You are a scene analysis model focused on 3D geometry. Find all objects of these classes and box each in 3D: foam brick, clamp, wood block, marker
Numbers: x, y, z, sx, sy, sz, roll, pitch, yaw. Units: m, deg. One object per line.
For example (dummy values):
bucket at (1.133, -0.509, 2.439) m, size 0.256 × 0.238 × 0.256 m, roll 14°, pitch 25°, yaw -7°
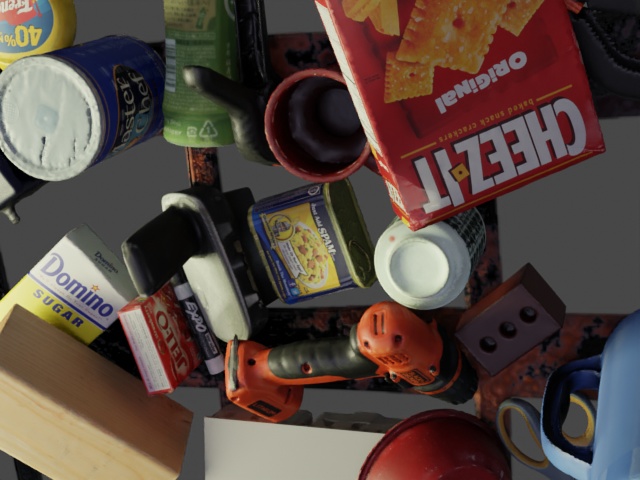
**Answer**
foam brick at (0.162, 0.068, 0.907) m, size 0.078 × 0.051 × 0.053 m, roll -42°, pitch 92°, yaw 24°
clamp at (0.267, -0.123, 0.800) m, size 0.210 × 0.036 × 0.165 m, roll 26°, pitch 127°, yaw 4°
clamp at (-0.060, -0.116, 0.878) m, size 0.039 × 0.120 × 0.171 m, roll 9°, pitch 136°, yaw 32°
wood block at (-0.234, 0.165, 1.011) m, size 0.206 × 0.091 × 0.090 m, roll 35°, pitch 117°, yaw -17°
marker at (-0.120, 0.071, 1.016) m, size 0.020 × 0.020 × 0.121 m, roll -19°, pitch 101°, yaw 22°

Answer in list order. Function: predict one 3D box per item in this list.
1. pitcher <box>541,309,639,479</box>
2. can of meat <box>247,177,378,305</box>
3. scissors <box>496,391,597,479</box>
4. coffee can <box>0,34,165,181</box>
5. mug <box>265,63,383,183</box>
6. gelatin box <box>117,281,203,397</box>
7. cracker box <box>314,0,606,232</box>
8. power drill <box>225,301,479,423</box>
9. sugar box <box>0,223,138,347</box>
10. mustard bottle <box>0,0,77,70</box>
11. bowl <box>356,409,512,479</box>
pitcher at (0.256, 0.154, 0.800) m, size 0.145 × 0.242 × 0.149 m, roll 42°, pitch 121°, yaw -1°
can of meat at (-0.006, 0.001, 0.937) m, size 0.084 × 0.057 × 0.102 m, roll -16°, pitch 101°, yaw 24°
scissors at (0.238, 0.214, 0.948) m, size 0.096 × 0.016 × 0.202 m, roll -39°, pitch 93°, yaw 24°
coffee can at (-0.200, -0.117, 0.915) m, size 0.103 × 0.140 × 0.103 m, roll 5°, pitch 109°, yaw 16°
mug at (0.020, -0.095, 0.884) m, size 0.117 × 0.081 × 0.093 m, roll 37°, pitch 114°, yaw 4°
gelatin box at (-0.148, 0.092, 1.002) m, size 0.030 × 0.073 × 0.089 m, roll -15°, pitch 102°, yaw 21°
cracker box at (0.101, -0.135, 0.788) m, size 0.164 × 0.072 × 0.213 m, roll -23°, pitch 111°, yaw 0°
power drill at (0.028, 0.112, 0.916) m, size 0.188 × 0.184 × 0.057 m, roll -15°, pitch 59°, yaw 24°
sugar box at (-0.262, 0.074, 1.048) m, size 0.093 × 0.048 × 0.176 m, roll 47°, pitch 116°, yaw -3°
mustard bottle at (-0.266, -0.212, 0.952) m, size 0.096 × 0.058 × 0.192 m, roll 2°, pitch 108°, yaw 15°
bowl at (0.111, 0.232, 0.926) m, size 0.161 × 0.055 × 0.162 m, roll -3°, pitch 98°, yaw -22°
